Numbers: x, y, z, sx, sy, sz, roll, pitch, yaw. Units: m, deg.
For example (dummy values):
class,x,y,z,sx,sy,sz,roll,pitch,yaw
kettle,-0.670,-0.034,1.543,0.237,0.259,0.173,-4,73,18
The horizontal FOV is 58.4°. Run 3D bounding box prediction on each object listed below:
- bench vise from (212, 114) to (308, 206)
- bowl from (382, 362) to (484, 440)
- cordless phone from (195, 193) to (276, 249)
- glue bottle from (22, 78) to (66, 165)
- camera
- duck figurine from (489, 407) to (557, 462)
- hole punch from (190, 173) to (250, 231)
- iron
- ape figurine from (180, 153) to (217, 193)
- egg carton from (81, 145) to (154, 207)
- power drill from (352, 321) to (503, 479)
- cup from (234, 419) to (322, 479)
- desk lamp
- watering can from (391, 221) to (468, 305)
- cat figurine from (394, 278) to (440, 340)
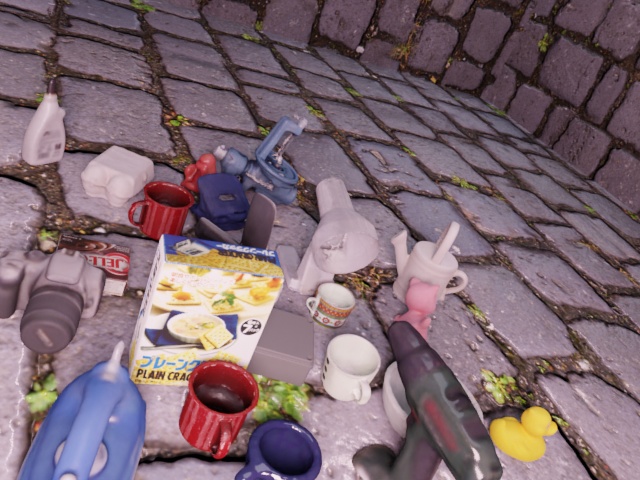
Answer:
class,x,y,z,sx,sy,sz,roll,pitch,yaw
bench vise,-0.123,-0.185,1.281,0.208,0.219,0.121,3,35,-34
bowl,0.163,0.270,0.895,0.168,0.074,0.167,19,29,-11
cordless phone,-0.147,-0.021,1.027,0.147,0.185,0.094,34,30,17
glue bottle,-0.523,-0.228,1.100,0.037,0.173,0.078,34,30,18
camera,-0.375,0.078,0.780,0.143,0.101,0.136,13,31,-19
duck figurine,0.341,0.311,0.949,0.105,0.086,0.077,18,29,-11
hole punch,-0.198,-0.078,1.181,0.109,0.091,0.100,-10,44,-46
iron,-0.245,0.229,0.585,0.119,0.141,0.258,17,30,-13
ape figurine,-0.255,-0.149,1.253,0.076,0.092,0.077,1,36,-35
egg carton,-0.397,-0.128,1.136,0.107,0.069,0.150,22,29,-4
power drill,0.125,0.252,0.756,0.076,0.208,0.229,-2,38,-39
cup,-0.063,0.283,0.682,0.091,0.095,0.118,41,33,28
desk lamp,0.010,0.004,1.075,0.118,0.213,0.202,8,33,-27
watering can,0.229,0.043,1.196,0.173,0.194,0.101,17,29,-12
cat figurine,0.191,0.134,1.095,0.067,0.117,0.128,20,29,-7
